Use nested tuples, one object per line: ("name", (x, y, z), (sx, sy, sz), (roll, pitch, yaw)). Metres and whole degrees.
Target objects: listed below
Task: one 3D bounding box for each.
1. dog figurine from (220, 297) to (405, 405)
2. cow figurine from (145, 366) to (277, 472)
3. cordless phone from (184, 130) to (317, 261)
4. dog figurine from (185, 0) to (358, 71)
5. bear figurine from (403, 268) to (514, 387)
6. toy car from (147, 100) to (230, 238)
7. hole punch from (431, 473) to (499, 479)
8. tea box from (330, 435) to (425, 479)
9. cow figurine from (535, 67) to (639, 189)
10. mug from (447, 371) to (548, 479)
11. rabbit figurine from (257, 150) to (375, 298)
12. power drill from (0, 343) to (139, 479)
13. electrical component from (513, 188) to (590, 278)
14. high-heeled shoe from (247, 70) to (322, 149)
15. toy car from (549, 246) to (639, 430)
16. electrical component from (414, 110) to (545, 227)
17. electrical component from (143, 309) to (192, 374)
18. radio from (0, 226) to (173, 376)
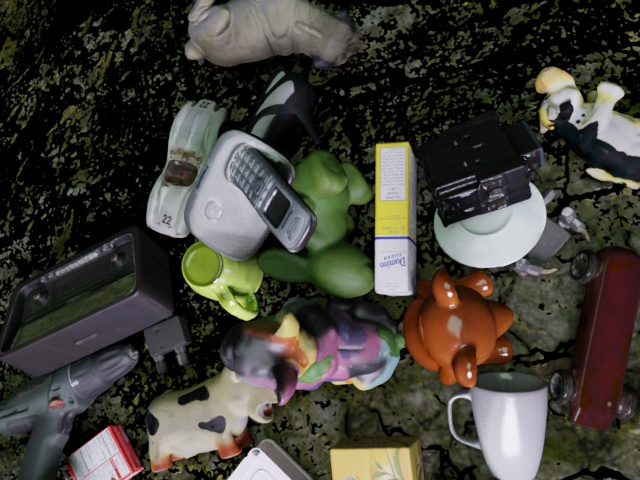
("dog figurine", (0.000, 0.118, 0.586), (0.192, 0.219, 0.108), (3, 85, 6))
("cow figurine", (-0.132, 0.210, 0.689), (0.195, 0.085, 0.127), (-17, 84, 12))
("cordless phone", (-0.070, -0.023, 0.598), (0.146, 0.088, 0.184), (-59, 44, 20))
("dog figurine", (-0.066, -0.267, 0.721), (0.191, 0.121, 0.172), (39, 94, 14))
("bear figurine", (0.154, 0.084, 0.559), (0.132, 0.195, 0.120), (-13, 76, -7))
("toy car", (-0.186, -0.103, 0.760), (0.074, 0.056, 0.201), (15, 86, 16))
("hole punch", (0.172, 0.321, 0.580), (0.092, 0.115, 0.142), (2, 83, 7))
("tea box", (0.074, 0.319, 0.620), (0.098, 0.068, 0.169), (-11, 80, 19))
("cow figurine", (0.317, -0.132, 0.632), (0.167, 0.068, 0.098), (33, 97, 18))
("mug", (0.201, 0.210, 0.603), (0.110, 0.081, 0.107), (-5, 90, 9))
("rabbit figurine", (-0.001, -0.002, 0.664), (0.159, 0.121, 0.170), (-27, 73, 16))
("power drill", (-0.342, 0.258, 0.711), (0.232, 0.086, 0.207), (-20, 60, 16))
("electrical component", (0.263, -0.004, 0.635), (0.102, 0.045, 0.078), (-42, 76, 5))
("high-heeled shoe", (-0.104, -0.124, 0.736), (0.249, 0.086, 0.145), (-35, 64, 9))
("toy car", (0.316, 0.106, 0.602), (0.089, 0.053, 0.202), (13, 86, -4))
("electrical component", (0.190, -0.090, 0.637), (0.134, 0.058, 0.115), (-21, 47, 11))
("electrical component", (-0.215, 0.135, 0.750), (0.063, 0.021, 0.094), (-22, 78, 11))
("radio", (-0.317, 0.081, 0.734), (0.230, 0.073, 0.131), (-24, 48, 9))
